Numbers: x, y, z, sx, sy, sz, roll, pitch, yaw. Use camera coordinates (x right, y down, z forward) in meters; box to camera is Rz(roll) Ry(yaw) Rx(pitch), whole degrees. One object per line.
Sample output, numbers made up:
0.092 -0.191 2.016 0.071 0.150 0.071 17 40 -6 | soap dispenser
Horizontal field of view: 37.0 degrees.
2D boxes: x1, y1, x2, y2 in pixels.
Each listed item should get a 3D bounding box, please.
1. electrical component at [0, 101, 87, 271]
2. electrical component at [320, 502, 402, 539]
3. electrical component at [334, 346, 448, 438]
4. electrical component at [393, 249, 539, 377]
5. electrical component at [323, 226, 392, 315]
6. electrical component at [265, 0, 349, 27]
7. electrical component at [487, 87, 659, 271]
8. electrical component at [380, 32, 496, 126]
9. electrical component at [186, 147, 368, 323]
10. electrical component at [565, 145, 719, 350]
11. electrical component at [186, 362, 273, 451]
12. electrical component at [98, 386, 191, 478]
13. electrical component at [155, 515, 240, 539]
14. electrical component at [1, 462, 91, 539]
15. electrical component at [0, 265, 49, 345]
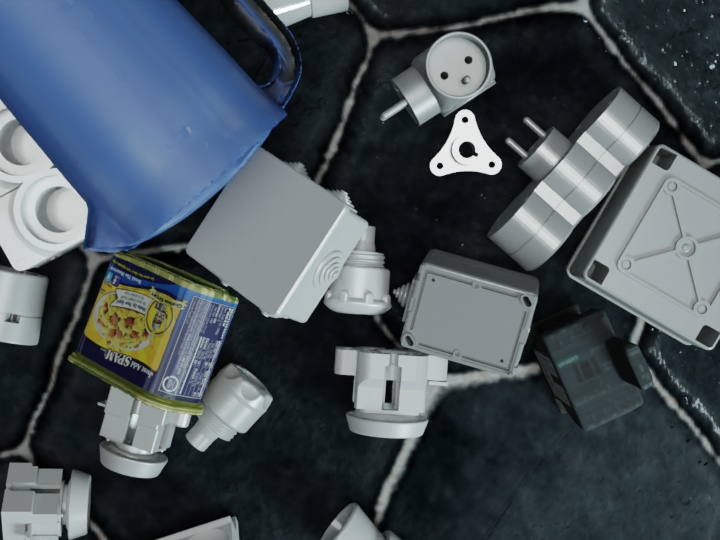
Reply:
-0.223 -0.085 0.728 0.089 0.061 0.150 -28 95 0 | electrical component
0.004 0.199 0.765 0.055 0.045 0.045 39 91 -5 | electrical component
0.020 0.085 0.752 0.078 0.058 0.057 4 91 -3 | electrical component
0.071 0.026 0.745 0.096 0.061 0.061 16 106 7 | electrical component
0.000 0.000 0.753 0.048 0.048 0.062 4 87 -3 | electrical component
-0.040 -0.190 0.740 0.065 0.044 0.044 -13 94 -6 | electrical component
0.135 -0.074 0.748 0.074 0.052 0.138 41 91 -4 | electrical component
0.048 -0.124 0.729 0.079 0.077 0.044 -33 94 1 | electrical component
-0.054 -0.022 0.730 0.100 0.048 0.099 34 93 26 | electrical component
0.220 -0.017 0.754 0.109 0.056 0.108 30 92 -4 | electrical component
-0.096 0.099 0.755 0.043 0.043 0.062 42 93 -4 | electrical component
-0.154 0.112 0.750 0.066 0.048 0.055 17 93 13 | electrical component
-0.138 0.227 0.750 0.121 0.078 0.063 -18 116 -1 | electrical component
-0.217 0.163 0.749 0.055 0.066 0.048 3 128 -11 | electrical component
-0.244 0.023 0.738 0.055 0.055 0.047 13 89 -3 | electrical component
